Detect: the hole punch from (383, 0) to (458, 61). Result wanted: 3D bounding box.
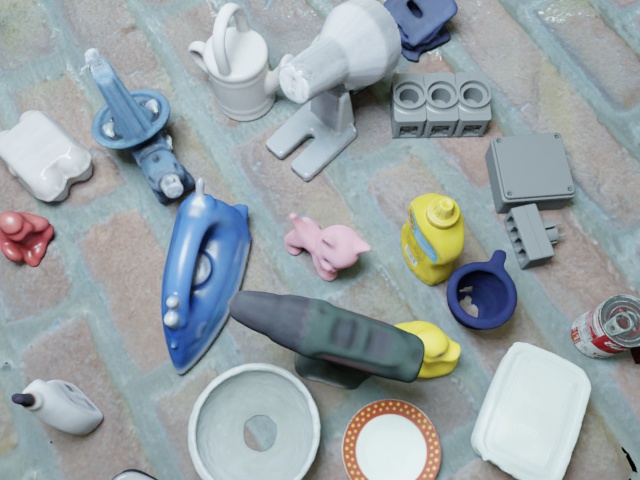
[{"bbox_3d":[0.165,-0.378,0.964,0.101,0.091,0.108,-28,71,-9],"label":"hole punch"}]

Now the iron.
[{"bbox_3d":[-0.175,0.047,0.785,0.118,0.141,0.258,8,70,4],"label":"iron"}]

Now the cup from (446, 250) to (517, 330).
[{"bbox_3d":[0.219,0.074,0.790,0.091,0.095,0.118,26,72,11],"label":"cup"}]

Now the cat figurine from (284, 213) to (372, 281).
[{"bbox_3d":[0.007,0.003,0.810,0.127,0.118,0.067,35,74,13],"label":"cat figurine"}]

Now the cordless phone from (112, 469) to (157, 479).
[{"bbox_3d":[-0.249,0.340,0.653,0.094,0.185,0.148,28,73,12],"label":"cordless phone"}]

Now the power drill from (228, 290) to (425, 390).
[{"bbox_3d":[0.009,0.129,0.714,0.229,0.208,0.076,13,70,6],"label":"power drill"}]

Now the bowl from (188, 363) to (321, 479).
[{"bbox_3d":[-0.081,0.248,0.743,0.167,0.075,0.167,0,69,1],"label":"bowl"}]

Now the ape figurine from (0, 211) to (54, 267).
[{"bbox_3d":[-0.438,-0.012,0.840,0.078,0.092,0.076,-29,71,-9],"label":"ape figurine"}]

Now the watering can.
[{"bbox_3d":[-0.119,-0.277,0.877,0.173,0.194,0.101,-3,69,0],"label":"watering can"}]

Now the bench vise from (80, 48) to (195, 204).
[{"bbox_3d":[-0.253,-0.165,0.825,0.207,0.220,0.121,37,75,14],"label":"bench vise"}]

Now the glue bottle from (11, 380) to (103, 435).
[{"bbox_3d":[-0.334,0.204,0.713,0.078,0.173,0.037,40,75,15],"label":"glue bottle"}]

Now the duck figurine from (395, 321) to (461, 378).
[{"bbox_3d":[0.140,0.142,0.772,0.104,0.086,0.077,17,71,8],"label":"duck figurine"}]

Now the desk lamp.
[{"bbox_3d":[0.014,-0.222,0.843,0.117,0.213,0.203,40,75,15],"label":"desk lamp"}]

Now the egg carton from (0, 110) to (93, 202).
[{"bbox_3d":[-0.434,-0.132,0.897,0.150,0.069,0.107,40,75,15],"label":"egg carton"}]
